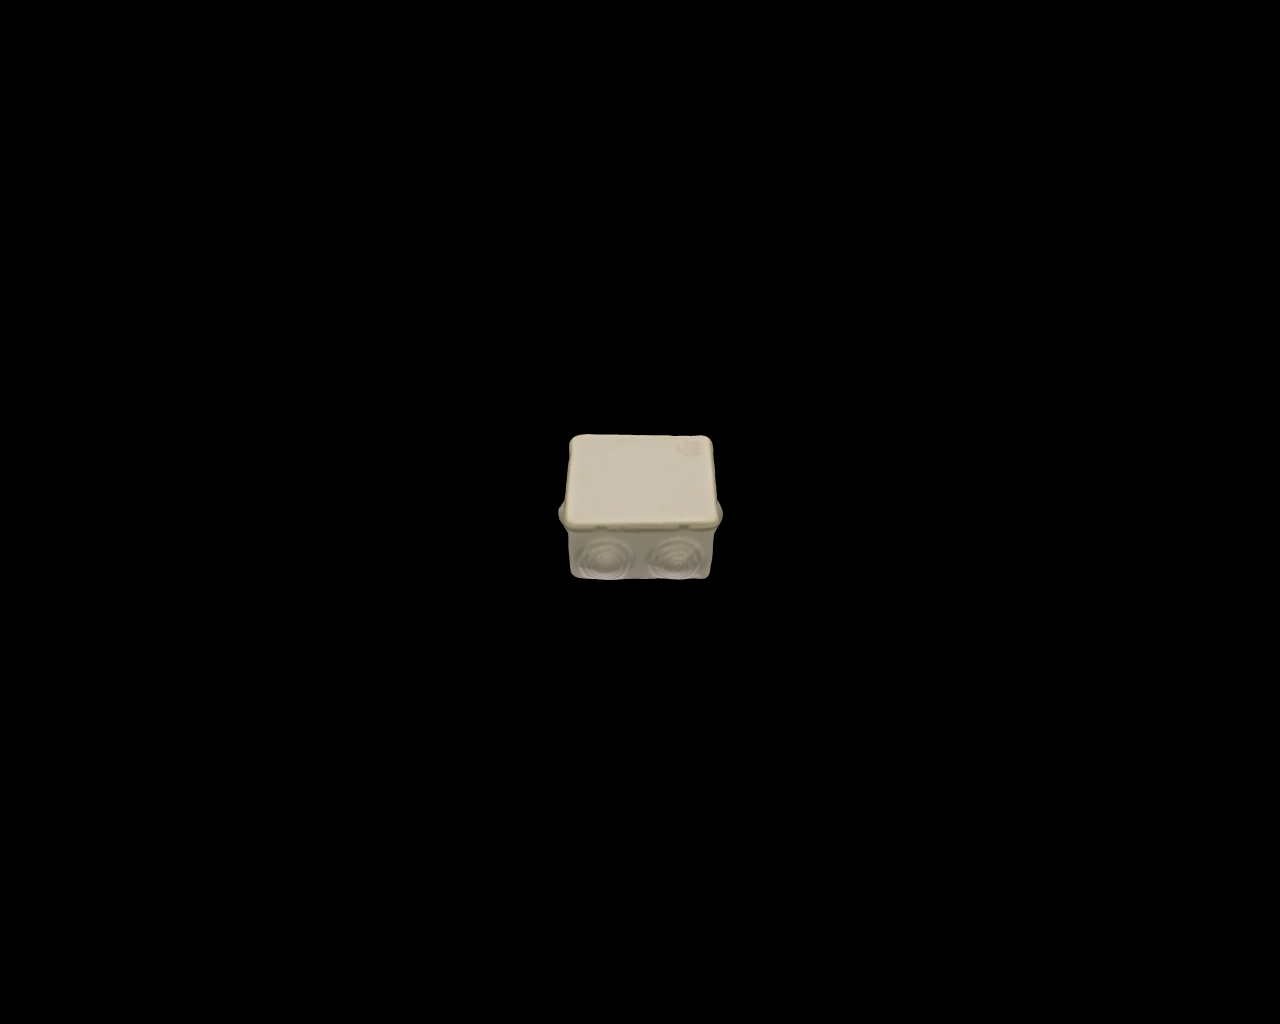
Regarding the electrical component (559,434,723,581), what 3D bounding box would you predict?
[{"bbox_3d":[0.001,-0.003,0.650,0.100,0.048,0.100,0,39,0],"label":"electrical component"}]
